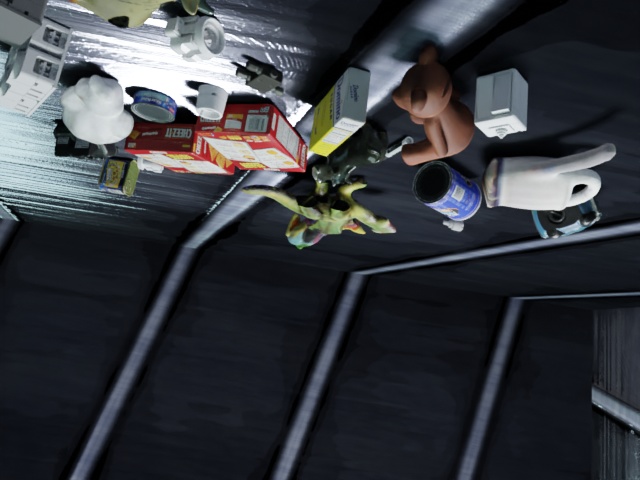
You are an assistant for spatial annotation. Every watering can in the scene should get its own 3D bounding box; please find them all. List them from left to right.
[{"bbox_3d":[0.439,-0.125,1.021,0.224,0.105,0.344,5,-12,17],"label":"watering can"}]

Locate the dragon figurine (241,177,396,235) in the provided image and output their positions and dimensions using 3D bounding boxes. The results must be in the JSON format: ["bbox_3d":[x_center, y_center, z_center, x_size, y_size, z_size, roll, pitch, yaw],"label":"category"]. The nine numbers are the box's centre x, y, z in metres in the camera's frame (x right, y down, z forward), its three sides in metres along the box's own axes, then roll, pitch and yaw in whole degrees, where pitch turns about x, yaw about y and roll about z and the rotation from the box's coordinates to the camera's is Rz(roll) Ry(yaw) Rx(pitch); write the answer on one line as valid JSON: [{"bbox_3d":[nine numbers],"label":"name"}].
[{"bbox_3d":[0.004,-0.070,1.399,0.410,0.125,0.237,6,-30,5],"label":"dragon figurine"}]

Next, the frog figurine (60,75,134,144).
[{"bbox_3d":[-0.425,-0.248,0.995,0.136,0.124,0.160,39,-15,-29],"label":"frog figurine"}]
